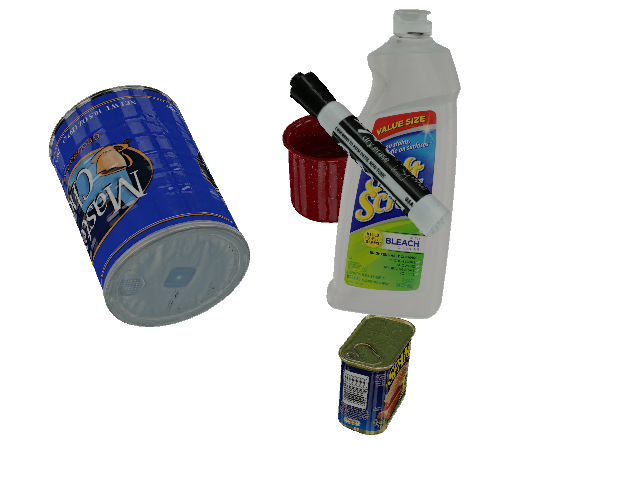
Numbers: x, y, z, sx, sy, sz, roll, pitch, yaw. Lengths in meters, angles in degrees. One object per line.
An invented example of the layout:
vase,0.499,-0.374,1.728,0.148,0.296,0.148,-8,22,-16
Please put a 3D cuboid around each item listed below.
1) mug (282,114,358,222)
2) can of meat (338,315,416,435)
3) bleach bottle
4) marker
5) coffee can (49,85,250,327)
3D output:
mug,0.021,-0.074,1.087,0.117,0.081,0.093,-12,38,-13
can of meat,0.056,0.137,1.092,0.057,0.084,0.102,13,28,19
bleach bottle,0.061,-0.064,0.887,0.103,0.251,0.068,6,19,13
marker,0.025,-0.050,0.586,0.121,0.020,0.020,47,19,19
coffee can,-0.122,-0.025,0.753,0.102,0.140,0.103,-20,-34,-14
